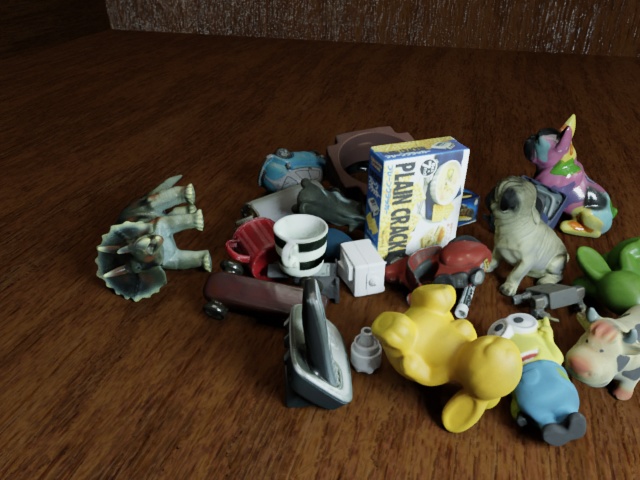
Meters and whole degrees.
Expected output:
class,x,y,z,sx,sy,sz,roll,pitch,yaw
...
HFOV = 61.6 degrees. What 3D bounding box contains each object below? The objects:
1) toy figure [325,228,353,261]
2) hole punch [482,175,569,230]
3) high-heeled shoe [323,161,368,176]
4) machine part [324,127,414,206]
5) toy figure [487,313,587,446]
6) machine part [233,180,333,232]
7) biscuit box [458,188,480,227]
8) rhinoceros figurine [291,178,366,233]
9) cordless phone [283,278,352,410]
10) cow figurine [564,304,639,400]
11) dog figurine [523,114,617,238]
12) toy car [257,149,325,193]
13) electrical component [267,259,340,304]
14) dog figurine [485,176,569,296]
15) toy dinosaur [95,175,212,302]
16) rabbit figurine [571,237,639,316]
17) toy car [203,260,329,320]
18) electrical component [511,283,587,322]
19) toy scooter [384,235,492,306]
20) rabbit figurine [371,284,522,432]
class,x,y,z,sx,sy,sz,roll,pitch,yaw
toy figure,-0.003,-0.005,1.002,0.155,0.064,0.058,25,76,43
hole punch,0.396,-0.057,1.030,0.092,0.115,0.142,-18,38,-34
high-heeled shoe,0.126,-0.161,1.281,0.249,0.086,0.145,-24,66,-6
machine part,0.123,-0.147,1.162,0.201,0.087,0.201,-11,51,-14
toy figure,0.269,0.173,0.683,0.082,0.089,0.180,-7,39,-4
machine part,-0.070,-0.062,1.081,0.243,0.079,0.079,-24,38,-34
biscuit box,0.224,-0.052,1.077,0.203,0.059,0.063,-17,35,-25
rhinoceros figurine,0.040,-0.058,1.001,0.190,0.073,0.112,16,4,-28
cordless phone,-0.010,0.110,0.688,0.089,0.184,0.147,-5,31,0
cow figurine,0.395,0.136,0.698,0.195,0.127,0.086,-16,31,-28
dog figurine,0.492,-0.127,1.051,0.192,0.219,0.108,16,38,26
toy car,-0.051,-0.135,1.195,0.161,0.109,0.103,-8,53,-34
electrical component,-0.027,0.067,0.891,0.119,0.047,0.075,-2,31,-2
dog figurine,0.357,-0.020,0.898,0.172,0.190,0.121,-15,34,-26
toy dinosaur,-0.313,-0.021,0.986,0.192,0.131,0.405,-10,26,-17
rabbit figurine,0.480,0.055,0.837,0.159,0.121,0.170,16,31,37
toy car,-0.086,0.091,0.832,0.202,0.053,0.089,9,62,14
electrical component,0.367,0.098,0.847,0.102,0.045,0.078,-11,4,-22
toy scooter,0.189,0.057,0.868,0.184,0.075,0.135,-10,25,13
rabbit figurine,0.163,0.149,0.650,0.122,0.162,0.173,-22,15,-35
